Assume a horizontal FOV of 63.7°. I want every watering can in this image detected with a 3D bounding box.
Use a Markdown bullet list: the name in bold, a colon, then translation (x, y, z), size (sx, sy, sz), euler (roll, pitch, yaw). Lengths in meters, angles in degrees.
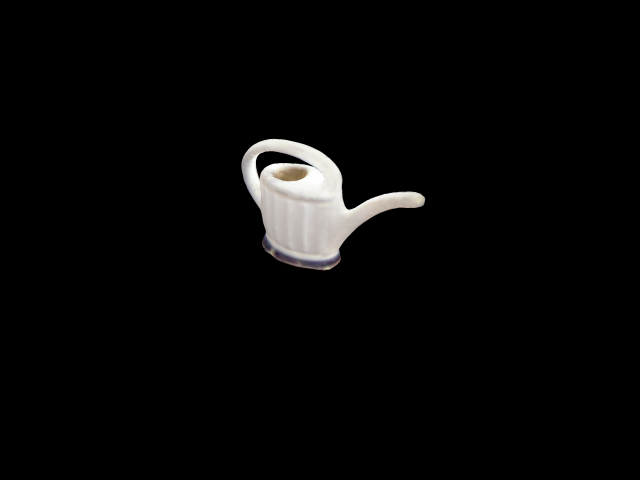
- **watering can**: translation (0.003, -0.043, 0.850), size (0.350, 0.219, 0.106), euler (24, 41, 30)
